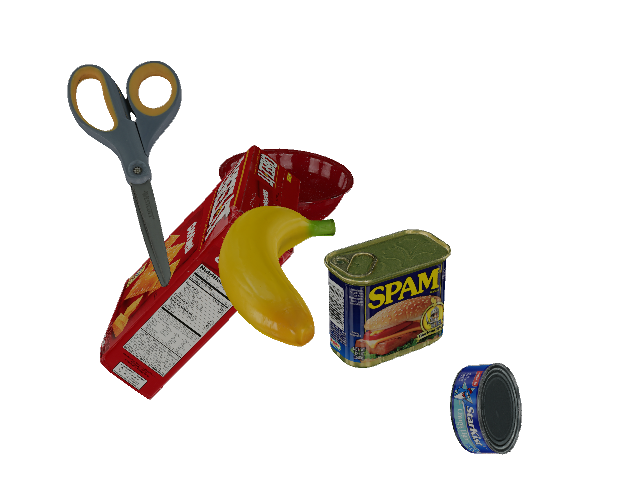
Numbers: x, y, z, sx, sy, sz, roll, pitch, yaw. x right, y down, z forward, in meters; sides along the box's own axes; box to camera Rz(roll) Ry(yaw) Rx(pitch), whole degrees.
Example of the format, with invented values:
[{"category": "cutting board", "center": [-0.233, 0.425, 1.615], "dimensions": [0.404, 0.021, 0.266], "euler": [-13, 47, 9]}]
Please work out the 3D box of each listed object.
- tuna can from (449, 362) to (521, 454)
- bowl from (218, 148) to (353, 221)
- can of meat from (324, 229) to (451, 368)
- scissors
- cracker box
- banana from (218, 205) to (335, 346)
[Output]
[{"category": "tuna can", "center": [0.158, 0.161, 1.019], "dimensions": [0.034, 0.086, 0.085], "euler": [-8, -5, 36]}, {"category": "bowl", "center": [-0.043, -0.056, 1.279], "dimensions": [0.162, 0.055, 0.162], "euler": [4, 26, -2]}, {"category": "can of meat", "center": [0.055, 0.048, 0.873], "dimensions": [0.101, 0.084, 0.058], "euler": [-16, 31, -27]}, {"category": "scissors", "center": [-0.124, -0.064, 0.808], "dimensions": [0.096, 0.202, 0.016], "euler": [-27, -23, -17]}, {"category": "cracker box", "center": [-0.115, 0.026, 1.032], "dimensions": [0.072, 0.214, 0.164], "euler": [38, 21, -16]}, {"category": "banana", "center": [-0.031, 0.013, 0.672], "dimensions": [0.069, 0.037, 0.197], "euler": [0, 21, 5]}]
